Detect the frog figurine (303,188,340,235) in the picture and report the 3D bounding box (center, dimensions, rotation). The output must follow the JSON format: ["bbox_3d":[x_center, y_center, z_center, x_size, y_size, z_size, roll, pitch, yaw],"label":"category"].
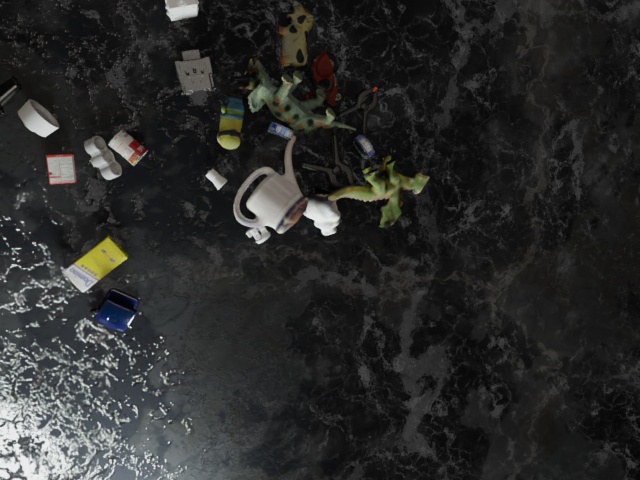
[{"bbox_3d":[0.005,-0.090,1.786,0.137,0.124,0.157,9,108,16],"label":"frog figurine"}]

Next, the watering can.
[{"bbox_3d":[-0.131,-0.171,1.726,0.225,0.103,0.349,39,82,6],"label":"watering can"}]

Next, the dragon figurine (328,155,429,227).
[{"bbox_3d":[0.222,-0.154,1.824,0.414,0.123,0.239,-32,113,-21],"label":"dragon figurine"}]
